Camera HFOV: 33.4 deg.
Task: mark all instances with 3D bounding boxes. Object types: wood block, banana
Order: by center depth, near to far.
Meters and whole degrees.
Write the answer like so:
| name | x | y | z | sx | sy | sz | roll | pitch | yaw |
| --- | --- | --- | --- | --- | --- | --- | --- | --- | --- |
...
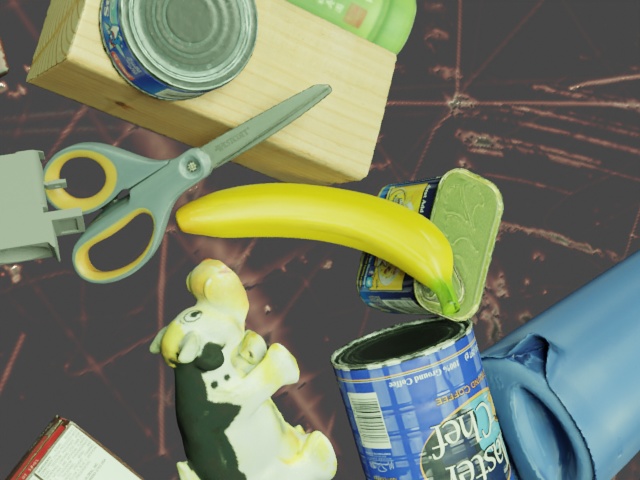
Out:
| name | x | y | z | sx | sy | sz | roll | pitch | yaw |
| --- | --- | --- | --- | --- | --- | --- | --- | --- | --- |
| wood block | -0.066 | -0.110 | 0.682 | 0.205 | 0.091 | 0.090 | 20 | 78 | -28 |
| banana | 0.006 | -0.008 | 0.701 | 0.069 | 0.198 | 0.037 | -56 | 156 | -51 |

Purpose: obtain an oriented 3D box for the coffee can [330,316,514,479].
| name | x | y | z | sx | sy | sz | roll | pitch | yaw |
| --- | --- | --- | --- | --- | --- | --- | --- | --- | --- |
| coffee can | 0.075 | 0.135 | 0.746 | 0.102 | 0.103 | 0.140 | -20 | 97 | -29 |

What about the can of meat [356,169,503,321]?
| name | x | y | z | sx | sy | sz | roll | pitch | yaw |
| --- | --- | --- | --- | --- | --- | --- | --- | --- | --- |
| can of meat | 0.075 | 0.005 | 0.762 | 0.057 | 0.084 | 0.102 | 21 | 77 | -28 |

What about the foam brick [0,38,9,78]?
| name | x | y | z | sx | sy | sz | roll | pitch | yaw |
| --- | --- | --- | --- | --- | --- | --- | --- | --- | --- |
| foam brick | -0.217 | -0.108 | 0.604 | 0.051 | 0.078 | 0.053 | -19 | 99 | -30 |

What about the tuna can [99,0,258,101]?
| name | x | y | z | sx | sy | sz | roll | pitch | yaw |
| --- | --- | --- | --- | --- | --- | --- | --- | --- | --- |
| tuna can | -0.078 | -0.123 | 0.603 | 0.086 | 0.034 | 0.086 | 1 | 89 | -29 |

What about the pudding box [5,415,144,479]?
| name | x | y | z | sx | sy | sz | roll | pitch | yaw |
| --- | --- | --- | --- | --- | --- | --- | --- | --- | --- |
| pudding box | -0.145 | 0.177 | 0.655 | 0.113 | 0.039 | 0.090 | 44 | 68 | -19 |

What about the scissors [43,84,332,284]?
| name | x | y | z | sx | sy | sz | roll | pitch | yaw |
| --- | --- | --- | --- | --- | --- | --- | --- | --- | --- |
| scissors | -0.092 | -0.054 | 0.637 | 0.096 | 0.202 | 0.016 | 46 | 22 | 1 |

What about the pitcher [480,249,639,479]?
| name | x | y | z | sx | sy | sz | roll | pitch | yaw |
| --- | --- | --- | --- | --- | --- | --- | --- | --- | --- |
| pitcher | 0.227 | 0.100 | 0.831 | 0.242 | 0.149 | 0.145 | -30 | 86 | -31 |
